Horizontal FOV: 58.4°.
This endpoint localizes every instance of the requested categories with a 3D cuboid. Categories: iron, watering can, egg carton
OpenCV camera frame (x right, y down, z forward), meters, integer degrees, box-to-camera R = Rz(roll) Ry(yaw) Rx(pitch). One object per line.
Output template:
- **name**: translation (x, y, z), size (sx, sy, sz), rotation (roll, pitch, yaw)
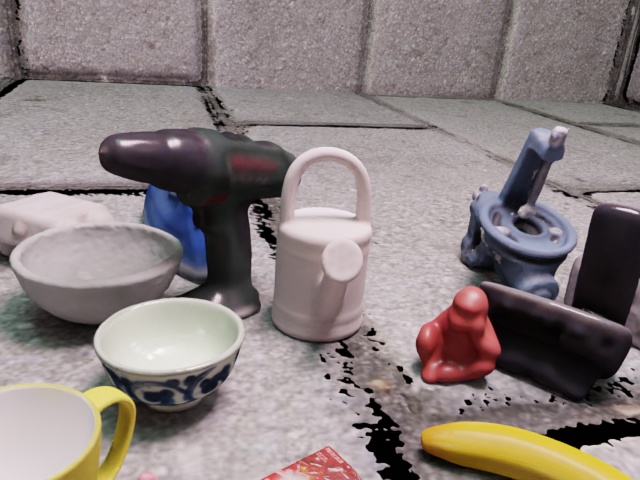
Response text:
- **iron**: translation (-0.177, -0.060, 0.778), size (0.119, 0.141, 0.257), rotation (-4, 23, -20)
- **watering can**: translation (0.008, 0.002, 0.594), size (0.101, 0.194, 0.172), rotation (-9, 26, -31)
- **egg carton**: translation (-0.335, -0.011, 0.720), size (0.150, 0.069, 0.107), rotation (13, 23, 20)

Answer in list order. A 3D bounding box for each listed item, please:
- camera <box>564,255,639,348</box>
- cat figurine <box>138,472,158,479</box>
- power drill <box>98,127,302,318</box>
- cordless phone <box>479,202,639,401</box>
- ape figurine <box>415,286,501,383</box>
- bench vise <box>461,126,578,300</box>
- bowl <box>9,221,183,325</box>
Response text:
- **camera**: translation (0.390, 0.054, 0.672), size (0.137, 0.101, 0.142), rotation (-8, 25, -30)
- **cat figurine**: translation (-0.046, 0.160, 0.293), size (0.127, 0.118, 0.067), rotation (15, 24, 24)
- **power drill**: translation (-0.114, -0.016, 0.593), size (0.075, 0.208, 0.230), rotation (21, 27, 35)
- **cordless phone**: translation (0.233, 0.042, 0.555), size (0.147, 0.185, 0.094), rotation (17, 25, 28)
- **ape figurine**: translation (0.136, 0.087, 0.548), size (0.077, 0.092, 0.076), rotation (19, 26, 31)
- **bench vise**: translation (0.241, -0.047, 0.732), size (0.122, 0.220, 0.206), rotation (-7, 25, -27)
- **bowl**: translation (-0.230, 0.042, 0.605), size (0.167, 0.075, 0.167), rotation (4, 22, -1)
